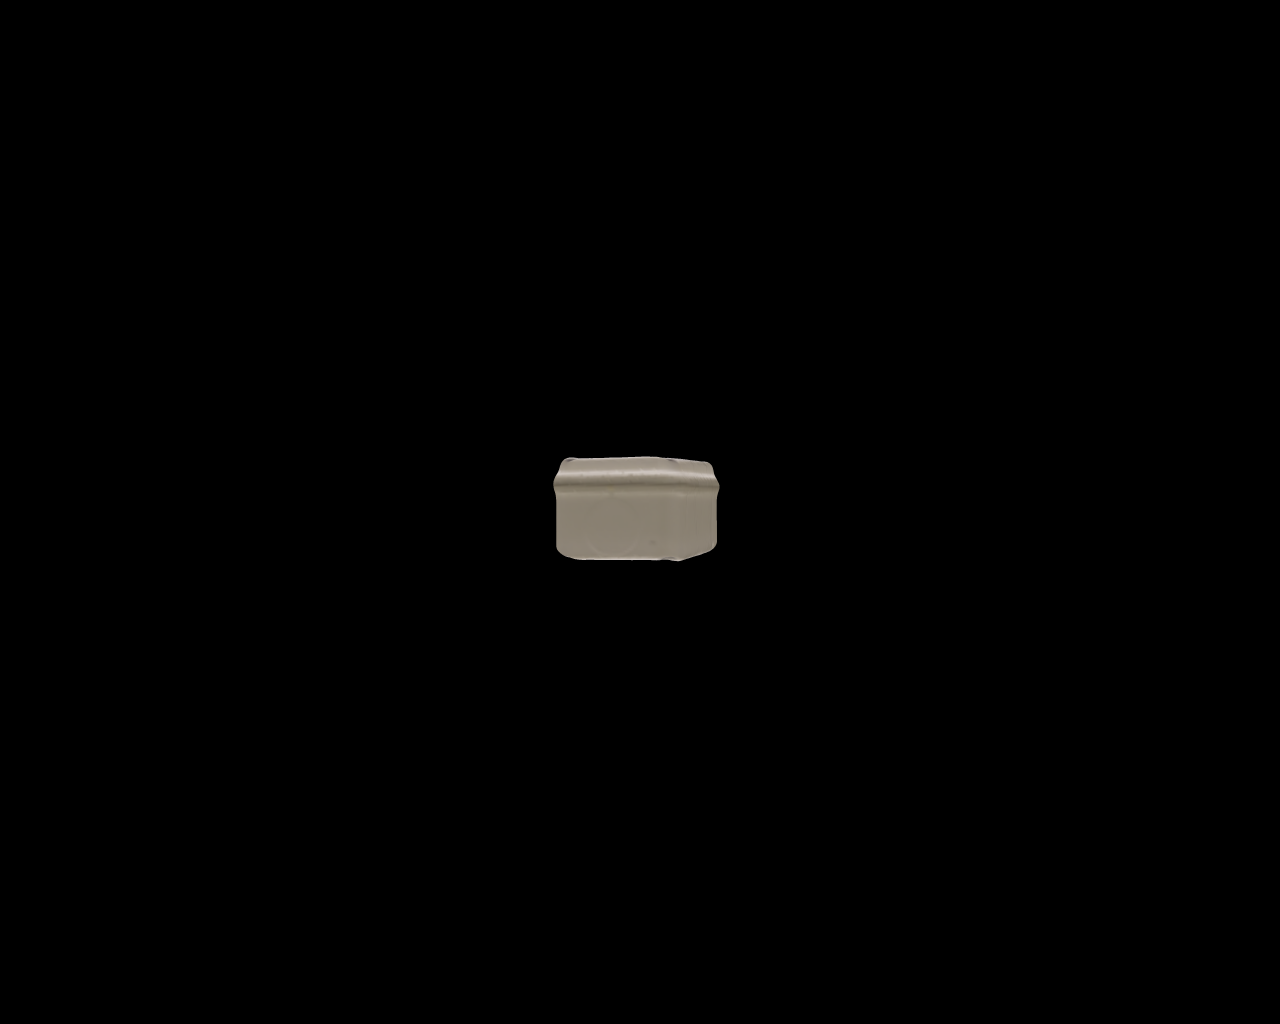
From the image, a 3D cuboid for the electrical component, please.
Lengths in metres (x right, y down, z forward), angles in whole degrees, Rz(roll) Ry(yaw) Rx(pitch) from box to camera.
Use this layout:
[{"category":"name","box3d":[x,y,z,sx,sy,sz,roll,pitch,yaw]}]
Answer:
[{"category":"electrical component","box3d":[0.001,-0.003,0.650,0.078,0.057,0.113,0,0,15]}]
